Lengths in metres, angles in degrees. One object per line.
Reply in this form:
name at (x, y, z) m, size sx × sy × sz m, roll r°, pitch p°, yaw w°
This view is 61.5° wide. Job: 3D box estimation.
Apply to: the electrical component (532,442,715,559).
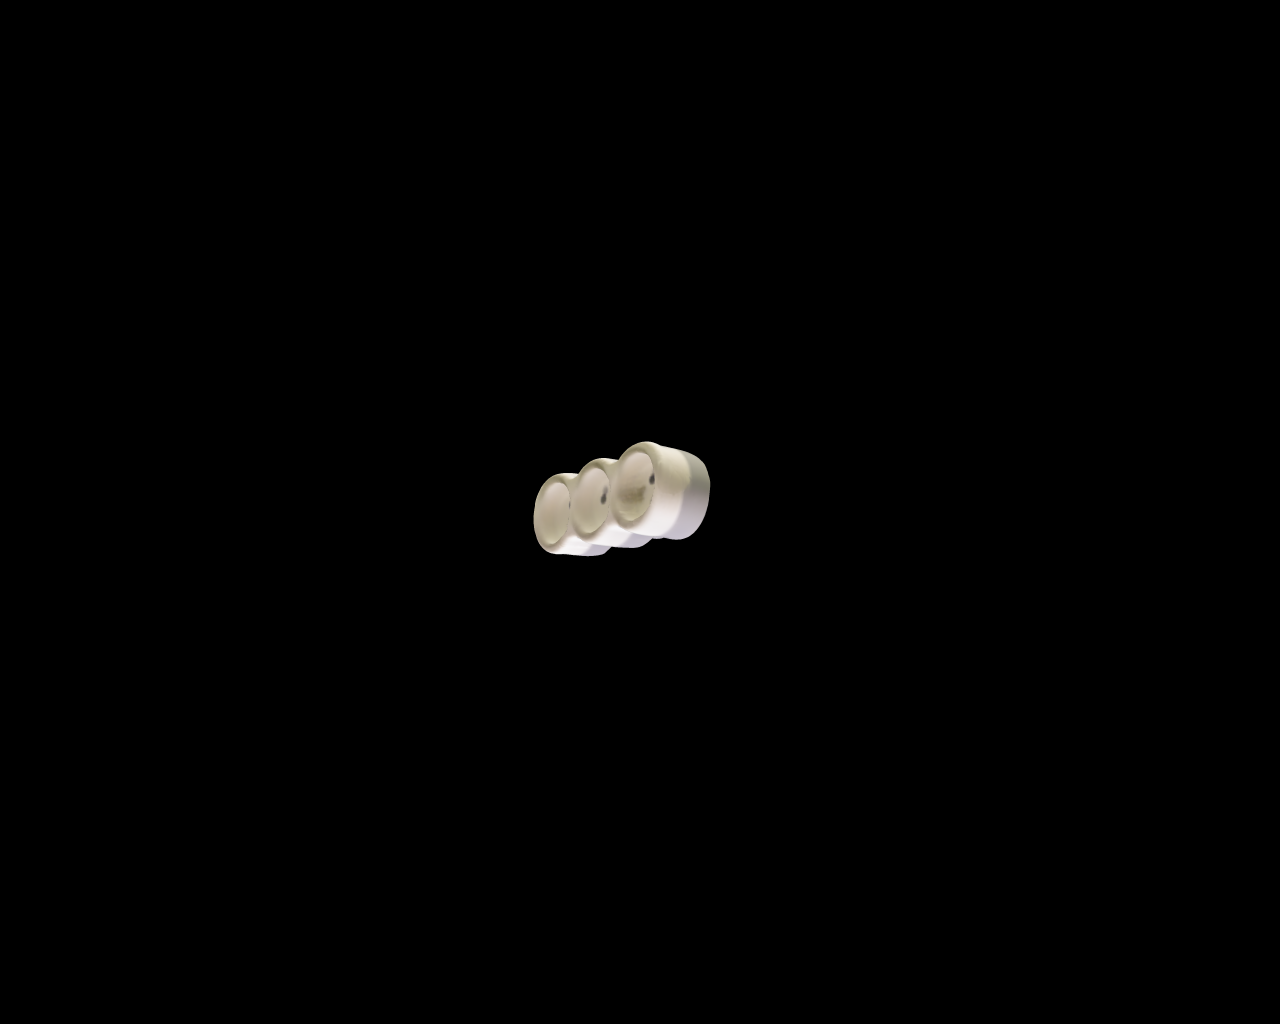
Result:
electrical component at (0.001, -0.003, 0.650) m, size 0.074 × 0.052 × 0.138 m, roll 8°, pitch -14°, yaw -35°
